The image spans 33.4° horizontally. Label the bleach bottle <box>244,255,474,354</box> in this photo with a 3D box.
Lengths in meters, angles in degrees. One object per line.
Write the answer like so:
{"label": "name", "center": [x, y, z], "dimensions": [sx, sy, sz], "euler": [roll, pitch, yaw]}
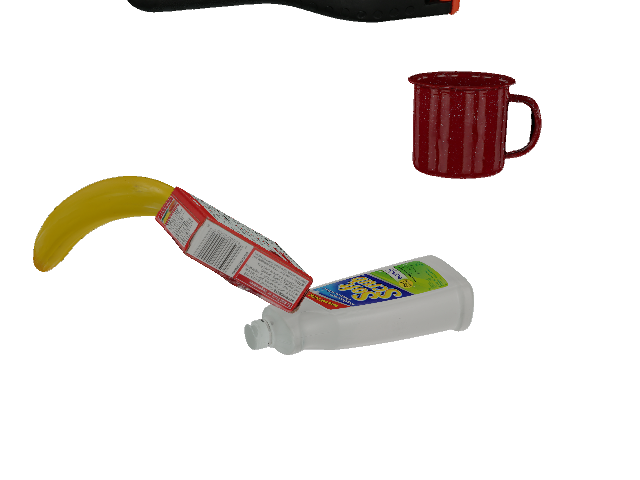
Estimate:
{"label": "bleach bottle", "center": [0.039, 0.082, 1.181], "dimensions": [0.250, 0.068, 0.103], "euler": [-13, 32, -25]}

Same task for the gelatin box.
{"label": "gelatin box", "center": [-0.056, 0.006, 0.687], "dimensions": [0.089, 0.030, 0.073], "euler": [32, 4, -29]}

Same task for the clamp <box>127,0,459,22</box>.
{"label": "clamp", "center": [-0.015, -0.139, 0.555], "dimensions": [0.172, 0.039, 0.120], "euler": [12, 42, 15]}

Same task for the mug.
{"label": "mug", "center": [0.134, -0.101, 0.936], "dimensions": [0.117, 0.081, 0.093], "euler": [4, 17, 12]}

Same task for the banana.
{"label": "banana", "center": [-0.198, -0.019, 0.969], "dimensions": [0.198, 0.069, 0.037], "euler": [-14, 17, 27]}
